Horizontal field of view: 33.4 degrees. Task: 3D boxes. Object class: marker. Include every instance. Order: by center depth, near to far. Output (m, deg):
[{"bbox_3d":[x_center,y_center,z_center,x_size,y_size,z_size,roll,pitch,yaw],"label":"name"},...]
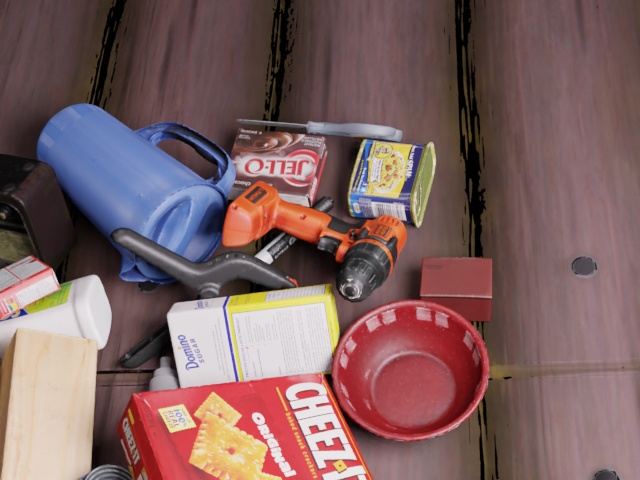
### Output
[{"bbox_3d":[-0.029,-0.011,1.257,0.121,0.020,0.020,-41,59,-17],"label":"marker"}]

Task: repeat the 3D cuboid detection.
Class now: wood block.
[{"bbox_3d":[-0.287,0.207,1.097,0.090,0.091,0.206,12,52,-22],"label":"wood block"}]

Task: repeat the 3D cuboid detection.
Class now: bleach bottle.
[{"bbox_3d":[-0.365,0.110,1.198,0.251,0.068,0.102,-15,21,2],"label":"bleach bottle"}]

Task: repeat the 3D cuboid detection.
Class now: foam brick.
[{"bbox_3d":[0.149,0.054,1.161,0.078,0.051,0.053,1,55,11],"label":"foam brick"}]

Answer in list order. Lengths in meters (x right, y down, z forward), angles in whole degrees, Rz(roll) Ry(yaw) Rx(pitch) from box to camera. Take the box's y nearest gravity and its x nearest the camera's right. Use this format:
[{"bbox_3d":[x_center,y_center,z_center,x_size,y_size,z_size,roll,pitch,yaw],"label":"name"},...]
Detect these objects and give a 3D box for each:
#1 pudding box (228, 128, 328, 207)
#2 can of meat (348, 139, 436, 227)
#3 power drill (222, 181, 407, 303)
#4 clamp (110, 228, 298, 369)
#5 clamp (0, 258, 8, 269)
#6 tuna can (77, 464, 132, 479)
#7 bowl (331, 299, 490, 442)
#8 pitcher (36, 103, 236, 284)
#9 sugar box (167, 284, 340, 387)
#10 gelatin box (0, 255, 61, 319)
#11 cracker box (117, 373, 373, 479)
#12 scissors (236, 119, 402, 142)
[{"bbox_3d":[-0.055,-0.087,1.301,0.113,0.039,0.090,6,57,14],"label":"pudding box"},{"bbox_3d":[0.084,-0.069,1.254,0.084,0.057,0.102,7,57,17],"label":"can of meat"},{"bbox_3d":[-0.008,0.001,1.164,0.188,0.057,0.184,19,22,10],"label":"power drill"},{"bbox_3d":[-0.129,0.069,1.181,0.209,0.165,0.036,3,21,-11],"label":"clamp"},{"bbox_3d":[-0.430,0.032,1.259,0.171,0.120,0.039,5,19,10],"label":"clamp"},{"bbox_3d":[-0.205,0.262,1.025,0.034,0.086,0.086,-31,47,34],"label":"tuna can"},{"bbox_3d":[0.095,0.144,1.107,0.162,0.055,0.162,-5,56,7],"label":"bowl"},{"bbox_3d":[-0.223,-0.072,1.271,0.148,0.145,0.243,-14,42,-44],"label":"pitcher"},{"bbox_3d":[-0.068,0.105,1.142,0.176,0.093,0.048,-6,15,8],"label":"sugar box"},{"bbox_3d":[-0.338,0.052,1.191,0.073,0.030,0.089,-28,22,-23],"label":"gelatin box"},{"bbox_3d":[-0.066,0.217,1.019,0.213,0.072,0.164,-2,49,-31],"label":"cracker box"},{"bbox_3d":[0.004,-0.135,1.278,0.201,0.096,0.016,5,92,-11],"label":"scissors"}]
